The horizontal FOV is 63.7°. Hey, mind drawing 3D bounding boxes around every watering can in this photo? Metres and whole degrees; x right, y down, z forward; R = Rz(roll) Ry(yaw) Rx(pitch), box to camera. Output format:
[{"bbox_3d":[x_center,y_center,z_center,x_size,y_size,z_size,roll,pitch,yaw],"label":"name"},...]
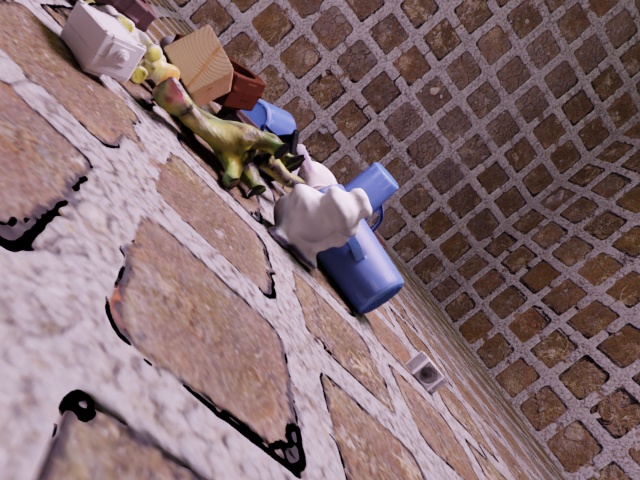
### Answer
[{"bbox_3d":[0.016,-0.073,1.277,0.104,0.341,0.229,-22,33,5],"label":"watering can"}]

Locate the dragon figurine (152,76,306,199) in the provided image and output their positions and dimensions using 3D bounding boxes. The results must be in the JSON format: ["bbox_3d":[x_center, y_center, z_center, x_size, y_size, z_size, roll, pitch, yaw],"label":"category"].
[{"bbox_3d":[-0.160,-0.187,0.912,0.244,0.122,0.409,43,5,10],"label":"dragon figurine"}]

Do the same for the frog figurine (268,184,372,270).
[{"bbox_3d":[0.003,-0.044,0.881,0.159,0.136,0.124,-41,13,5],"label":"frog figurine"}]
